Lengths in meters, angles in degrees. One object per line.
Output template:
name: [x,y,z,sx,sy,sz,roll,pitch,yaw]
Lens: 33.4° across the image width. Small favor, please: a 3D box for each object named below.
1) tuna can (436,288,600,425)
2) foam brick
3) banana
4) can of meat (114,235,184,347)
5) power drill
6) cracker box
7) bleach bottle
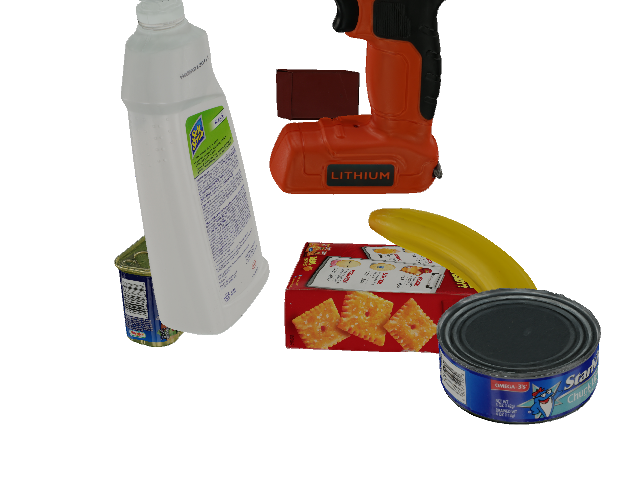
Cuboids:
tuna can: [0.106,0.061,0.573,0.086,0.034,0.086,-5,27,2]
foam brick: [-0.003,-0.154,1.129,0.078,0.051,0.053,-2,12,-19]
banana: [0.113,0.023,0.828,0.069,0.037,0.198,-15,41,-24]
can of meat: [-0.152,0.043,1.036,0.057,0.084,0.102,9,27,20]
power drill: [0.013,-0.117,0.624,0.184,0.188,0.057,1,37,-8]
cracker box: [0.079,0.058,1.089,0.214,0.072,0.164,2,16,6]
bleach bottle: [-0.092,-0.059,0.762,0.068,0.251,0.102,8,35,20]
